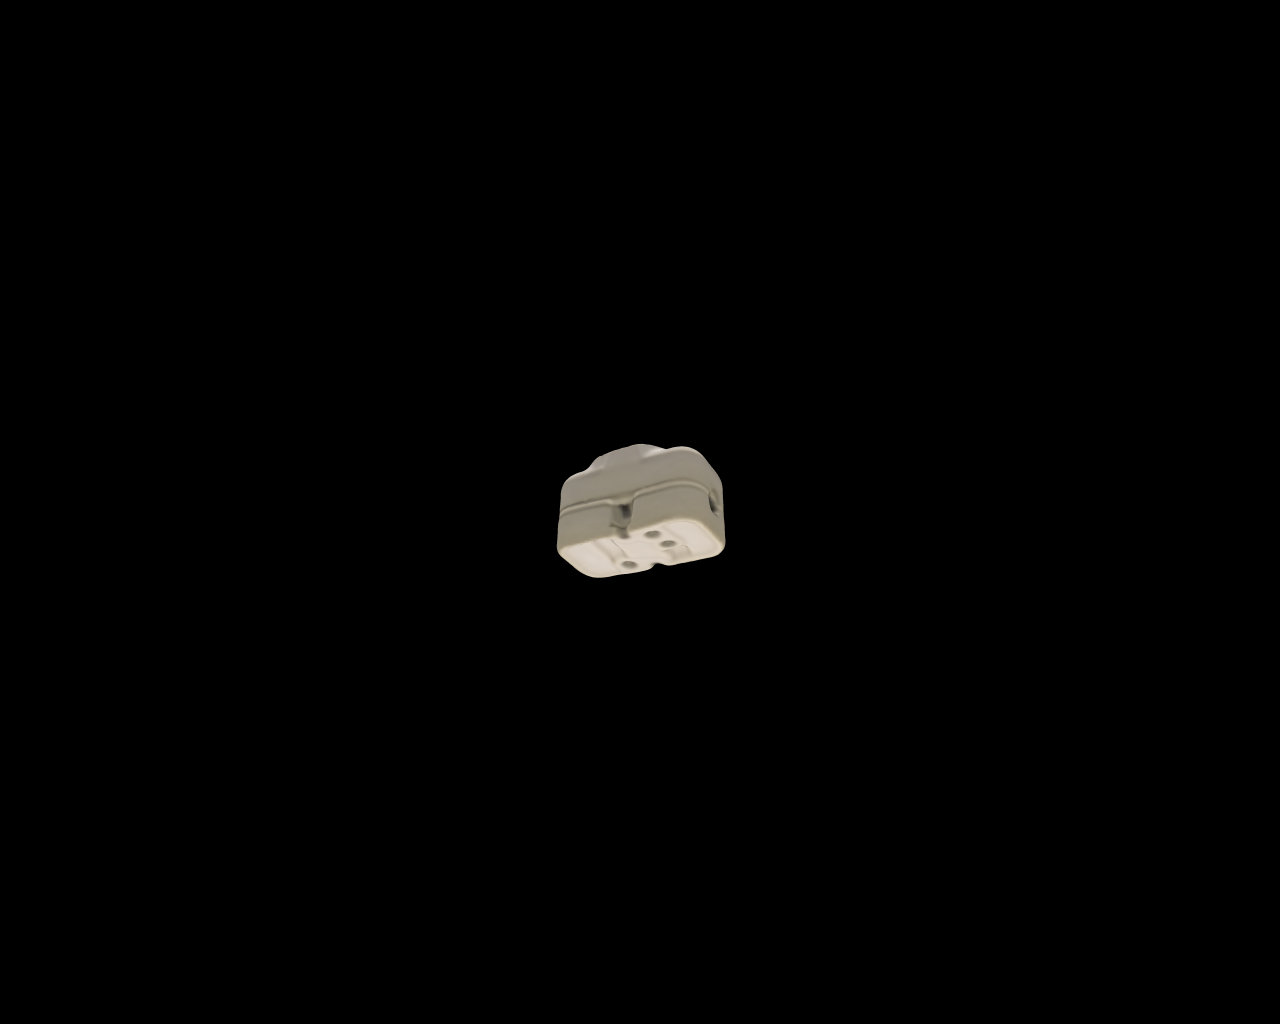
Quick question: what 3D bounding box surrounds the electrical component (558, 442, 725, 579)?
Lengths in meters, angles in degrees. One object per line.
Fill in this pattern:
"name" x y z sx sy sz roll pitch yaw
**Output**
"electrical component" 0.001 -0.003 0.650 0.095 0.059 0.053 -13 -32 22
